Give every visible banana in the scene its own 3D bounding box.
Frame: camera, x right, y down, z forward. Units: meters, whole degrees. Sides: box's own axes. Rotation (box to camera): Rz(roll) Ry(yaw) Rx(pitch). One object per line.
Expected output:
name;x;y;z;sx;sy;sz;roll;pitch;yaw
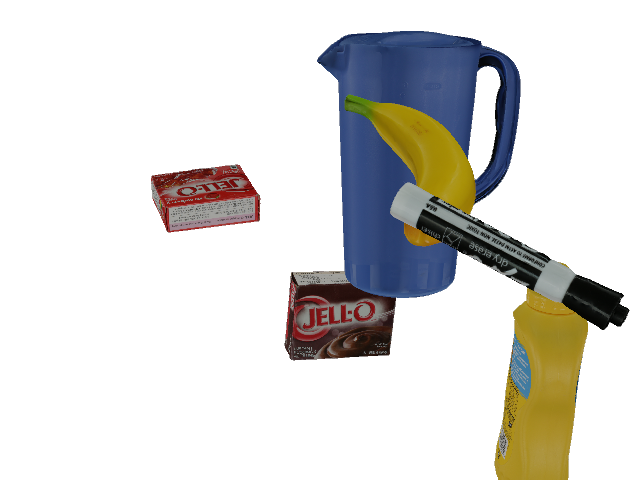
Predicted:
banana;0.066;-0.046;0.702;0.069;0.037;0.198;-3;29;-10

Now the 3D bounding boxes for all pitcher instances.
pitcher;0.090;-0.075;1.008;0.149;0.243;0.144;14;21;38

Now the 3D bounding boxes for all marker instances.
marker;0.089;0.007;0.505;0.121;0.020;0.020;29;10;18

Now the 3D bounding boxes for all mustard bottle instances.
mustard bottle;0.178;0.109;0.857;0.058;0.192;0.096;3;20;2

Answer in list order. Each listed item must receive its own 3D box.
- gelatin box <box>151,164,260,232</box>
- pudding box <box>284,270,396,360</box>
gelatin box;-0.107;-0.040;0.990;0.089;0.030;0.073;-8;29;-16
pudding box;0.021;0.078;1.135;0.113;0.090;0.039;-2;27;-15
